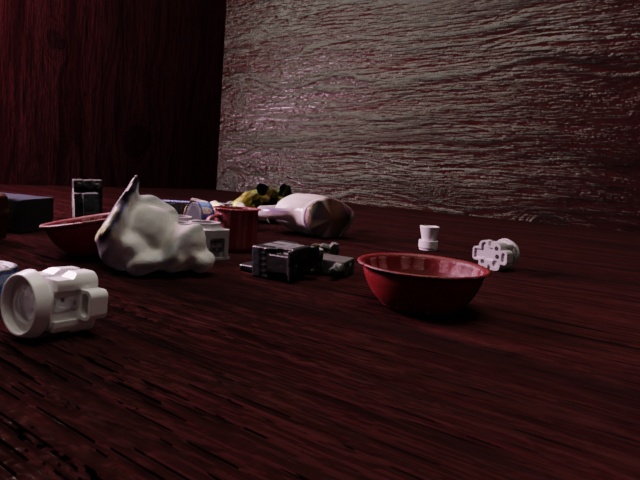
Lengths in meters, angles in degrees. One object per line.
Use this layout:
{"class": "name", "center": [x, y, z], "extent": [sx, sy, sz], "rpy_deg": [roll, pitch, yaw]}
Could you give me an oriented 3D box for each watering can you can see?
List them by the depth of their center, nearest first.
{"class": "watering can", "center": [0.004, -0.069, 1.374], "extent": [0.348, 0.103, 0.225], "rpy_deg": [-1, 9, -39]}

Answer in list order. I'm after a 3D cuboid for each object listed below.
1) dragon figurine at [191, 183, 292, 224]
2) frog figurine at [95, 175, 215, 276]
{"class": "dragon figurine", "center": [-0.209, -0.106, 1.611], "extent": [0.242, 0.122, 0.411], "rpy_deg": [-1, 0, 44]}
{"class": "frog figurine", "center": [-0.233, 0.003, 0.748], "extent": [0.158, 0.121, 0.140], "rpy_deg": [34, 21, -21]}
